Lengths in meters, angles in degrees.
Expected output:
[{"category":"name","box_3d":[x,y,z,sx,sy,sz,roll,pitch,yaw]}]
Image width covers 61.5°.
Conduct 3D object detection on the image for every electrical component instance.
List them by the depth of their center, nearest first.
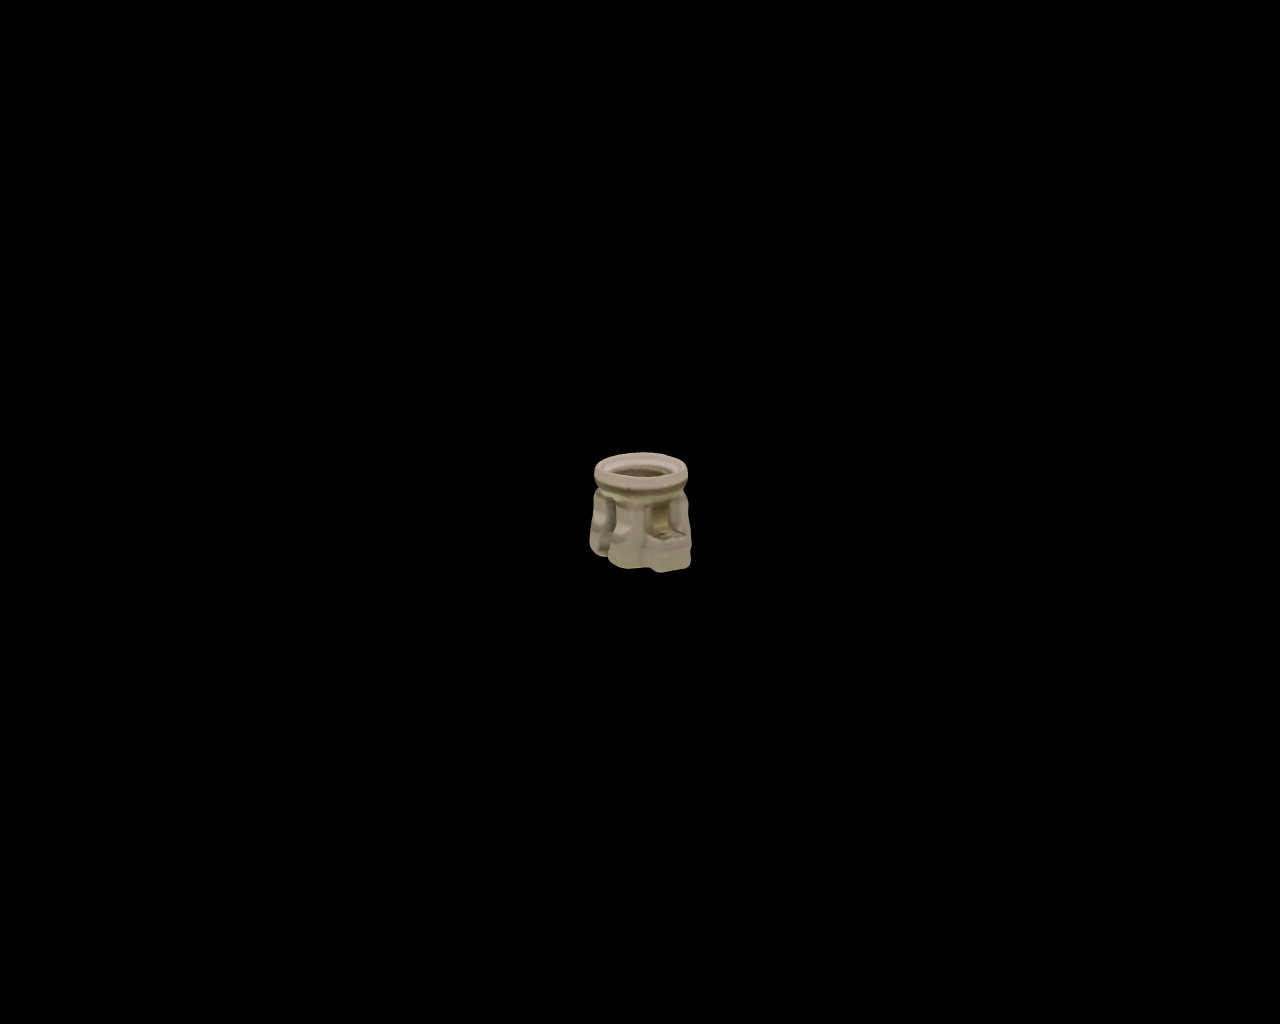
[{"category":"electrical component","box_3d":[0.001,-0.003,0.650,0.058,0.056,0.078,-11,21,-30]}]
